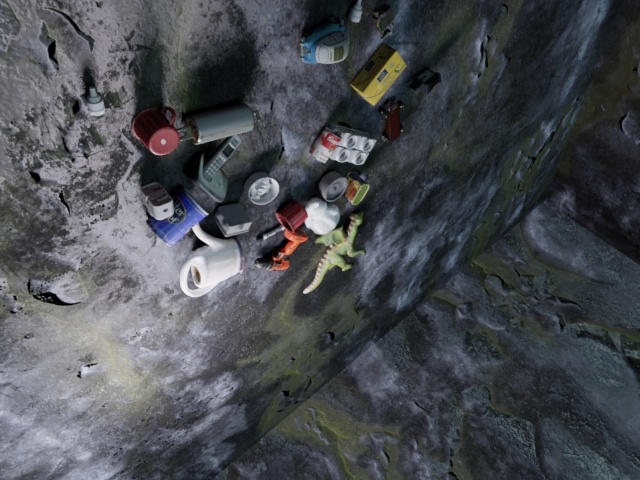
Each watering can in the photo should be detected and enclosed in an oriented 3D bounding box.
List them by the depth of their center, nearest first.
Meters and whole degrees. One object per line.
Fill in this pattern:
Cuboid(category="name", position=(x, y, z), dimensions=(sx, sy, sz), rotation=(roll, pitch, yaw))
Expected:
Cuboid(category="watering can", position=(-0.339, 0.046, 1.647), dimensions=(0.226, 0.105, 0.339), rotation=(-20, 141, -39))

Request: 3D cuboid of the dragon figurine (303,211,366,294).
Cuboid(category="dragon figurine", position=(0.046, 0.035, 2.158), dimensions=(0.413, 0.124, 0.238), rotation=(-42, 132, -11))

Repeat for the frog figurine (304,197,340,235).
Cuboid(category="frog figurine", position=(0.006, -0.096, 1.903), dimensions=(0.137, 0.125, 0.156), rotation=(-21, 158, -4))
